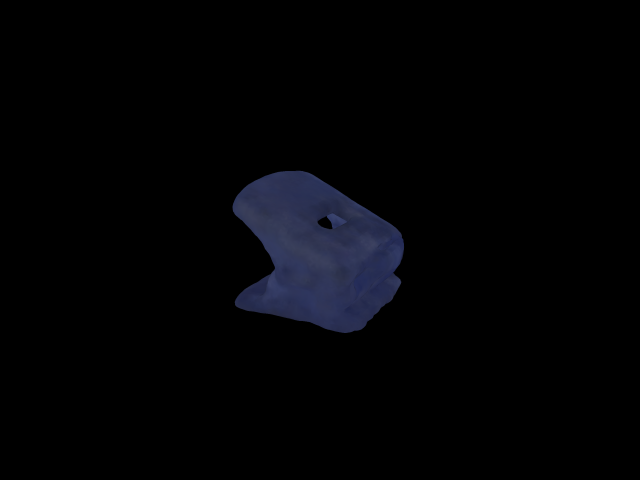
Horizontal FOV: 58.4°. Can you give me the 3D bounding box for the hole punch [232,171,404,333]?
[{"bbox_3d":[0.004,0.001,0.400,0.100,0.091,0.109,8,19,25],"label":"hole punch"}]
